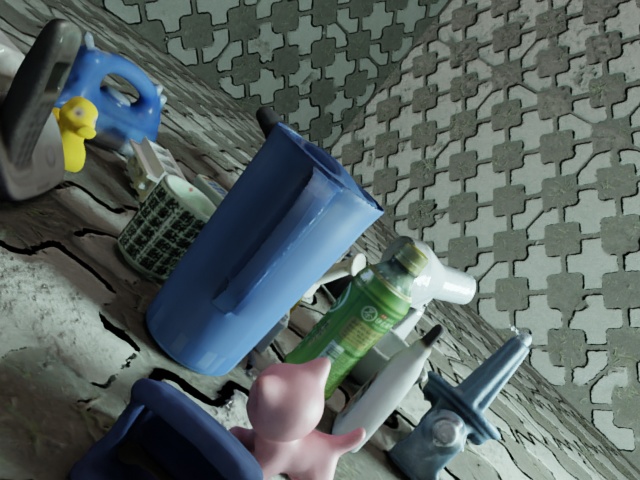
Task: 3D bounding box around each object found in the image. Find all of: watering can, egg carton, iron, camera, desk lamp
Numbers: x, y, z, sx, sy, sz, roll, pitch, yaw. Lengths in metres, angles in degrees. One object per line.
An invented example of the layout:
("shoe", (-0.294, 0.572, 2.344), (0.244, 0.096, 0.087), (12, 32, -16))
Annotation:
("watering can", (0.010, 0.004, 1.008), (0.172, 0.194, 0.101), (42, 10, 13))
("egg carton", (-0.471, -0.261, 0.766), (0.150, 0.069, 0.107), (44, 11, 19))
("iron", (-0.330, -0.231, 0.938), (0.118, 0.141, 0.259), (45, 11, 24))
("camera", (0.028, 0.053, 1.127), (0.144, 0.100, 0.136), (29, 15, -46))
("desk lamp", (0.169, 0.118, 1.037), (0.204, 0.213, 0.117), (34, 12, -30))

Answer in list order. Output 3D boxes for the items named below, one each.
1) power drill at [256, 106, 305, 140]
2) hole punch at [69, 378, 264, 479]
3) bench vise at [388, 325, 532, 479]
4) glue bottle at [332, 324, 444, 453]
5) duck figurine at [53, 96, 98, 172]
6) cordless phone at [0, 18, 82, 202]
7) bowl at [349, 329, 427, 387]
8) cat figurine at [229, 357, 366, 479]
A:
("power drill", (-0.092, -0.116, 1.114), (0.229, 0.208, 0.076), (42, 10, 9))
("hole punch", (-0.088, 0.138, 0.379), (0.108, 0.091, 0.101), (41, 10, 5))
("bench vise", (0.196, 0.211, 0.722), (0.121, 0.219, 0.207), (40, 10, -1))
("glue bottle", (0.082, 0.161, 0.656), (0.037, 0.173, 0.078), (40, 10, 1))
("duck figurine", (-0.331, -0.152, 0.756), (0.104, 0.086, 0.078), (46, 12, 32))
("cordless phone", (-0.282, -0.136, 0.584), (0.094, 0.185, 0.147), (37, 10, -14))
("bowl", (0.075, 0.173, 0.861), (0.168, 0.074, 0.167), (39, 10, -8))
("cat figurine", (-0.019, 0.155, 0.481), (0.128, 0.117, 0.067), (36, 11, -21))
